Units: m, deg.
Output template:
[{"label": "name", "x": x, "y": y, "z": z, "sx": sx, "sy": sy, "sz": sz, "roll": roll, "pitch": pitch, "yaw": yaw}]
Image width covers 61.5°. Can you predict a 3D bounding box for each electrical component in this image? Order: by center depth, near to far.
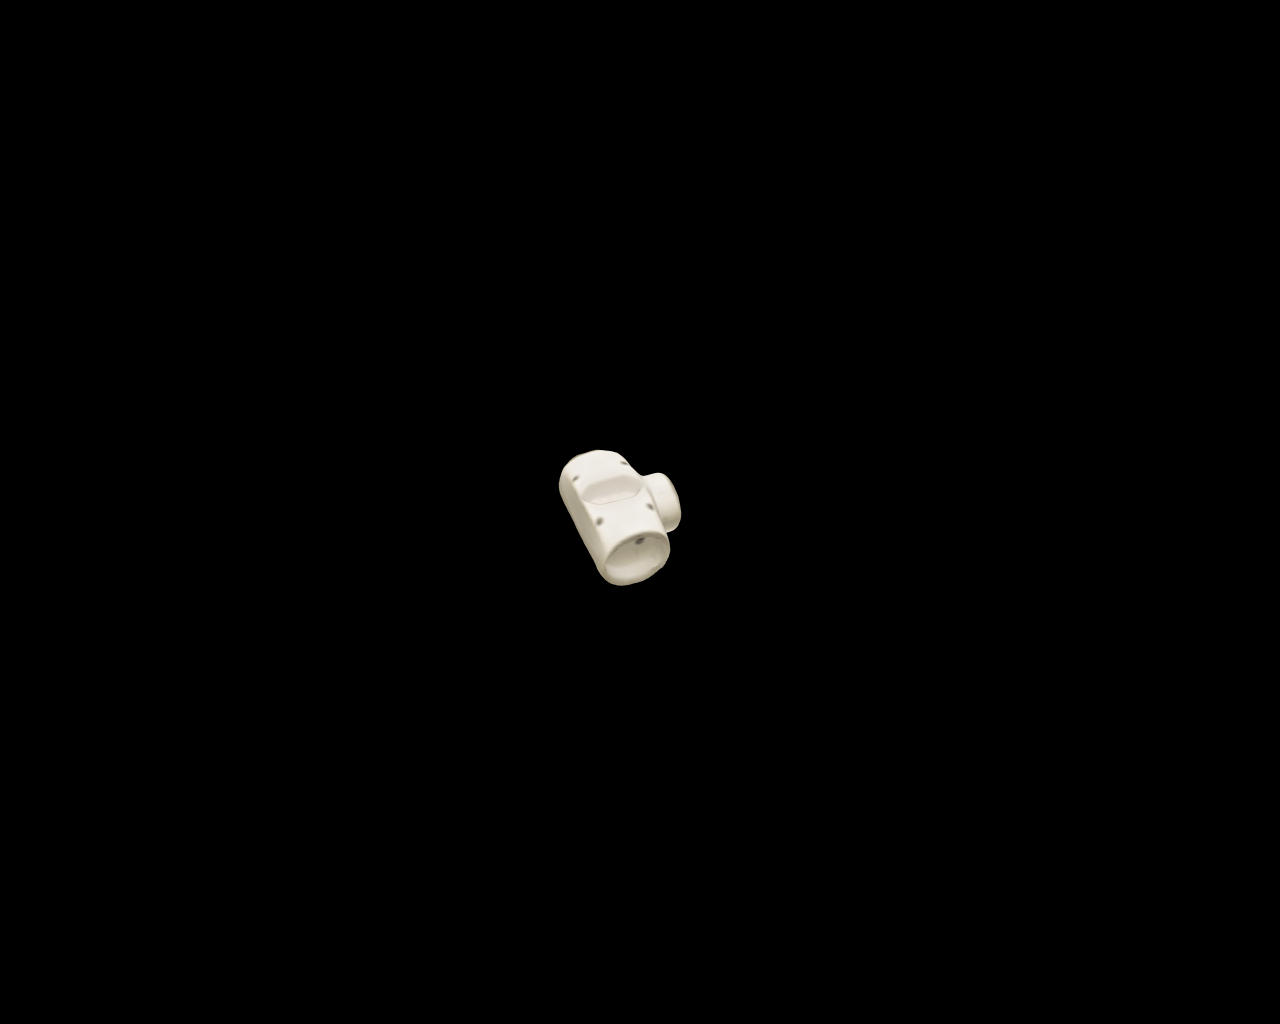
[{"label": "electrical component", "x": 0.001, "y": -0.003, "z": 0.650, "sx": 0.079, "sy": 0.043, "sz": 0.077, "roll": -15, "pitch": 47, "yaw": -15}]
